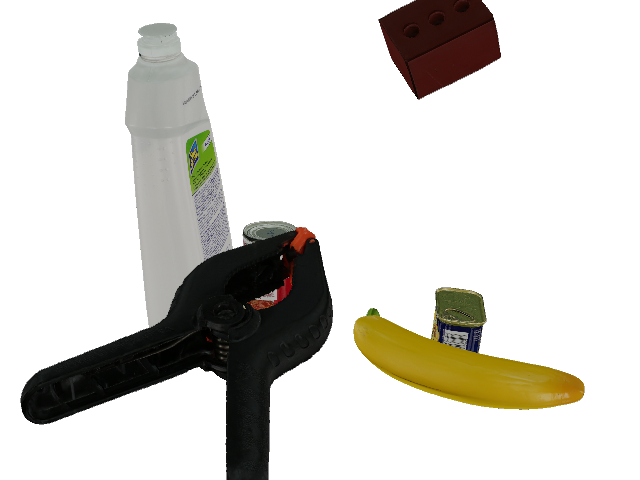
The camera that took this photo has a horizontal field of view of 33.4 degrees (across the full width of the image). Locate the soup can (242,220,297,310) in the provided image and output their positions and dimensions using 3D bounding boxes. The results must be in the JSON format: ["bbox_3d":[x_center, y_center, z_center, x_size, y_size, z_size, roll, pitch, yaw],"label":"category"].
[{"bbox_3d":[-0.060,0.035,1.267,0.068,0.102,0.068,1,22,-1],"label":"soup can"}]

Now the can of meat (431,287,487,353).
[{"bbox_3d":[0.159,0.114,1.258,0.057,0.084,0.102,7,19,2],"label":"can of meat"}]

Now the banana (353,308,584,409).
[{"bbox_3d":[0.092,0.087,0.786,0.198,0.037,0.069,19,37,38],"label":"banana"}]

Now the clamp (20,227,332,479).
[{"bbox_3d":[-0.039,0.054,0.498,0.120,0.039,0.171,30,48,24],"label":"clamp"}]

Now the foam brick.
[{"bbox_3d":[0.095,-0.159,0.841,0.078,0.053,0.051,-27,-34,0],"label":"foam brick"}]

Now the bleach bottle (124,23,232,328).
[{"bbox_3d":[-0.110,-0.048,0.838,0.068,0.251,0.102,3,31,10],"label":"bleach bottle"}]
